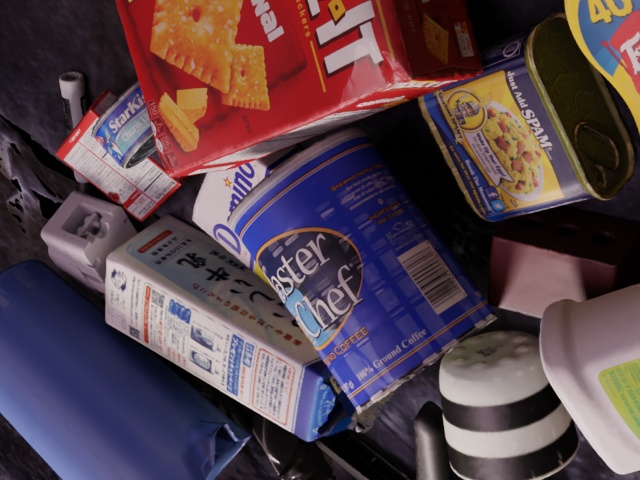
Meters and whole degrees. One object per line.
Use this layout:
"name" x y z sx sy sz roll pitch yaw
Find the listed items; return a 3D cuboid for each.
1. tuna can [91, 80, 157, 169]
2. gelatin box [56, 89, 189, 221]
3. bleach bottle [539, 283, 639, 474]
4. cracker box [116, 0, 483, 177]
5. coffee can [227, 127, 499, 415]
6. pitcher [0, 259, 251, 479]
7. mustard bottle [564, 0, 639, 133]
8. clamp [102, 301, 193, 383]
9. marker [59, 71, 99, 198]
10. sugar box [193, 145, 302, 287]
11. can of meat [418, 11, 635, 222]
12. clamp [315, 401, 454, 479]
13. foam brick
"tuna can" -0.116 -0.089 0.745 0.034 0.086 0.086 48 137 -2
"gelatin box" -0.148 -0.063 0.818 0.089 0.030 0.073 39 140 -13
"bleach bottle" 0.244 0.038 0.530 0.251 0.068 0.102 -25 114 28
"cracker box" -0.028 -0.140 0.618 0.214 0.071 0.164 -16 90 45
"coffee can" 0.025 0.018 0.642 0.140 0.102 0.103 55 137 9
"pitcher" -0.190 0.138 0.879 0.243 0.149 0.145 42 176 6
"mustard bottle" 0.175 -0.107 0.519 0.096 0.058 0.191 -23 102 45
"clamp" -0.137 0.120 0.941 0.120 0.039 0.171 23 131 30
"marker" -0.193 -0.077 0.861 0.020 0.020 0.121 21 130 27
"sugar box" -0.005 0.001 0.747 0.176 0.048 0.093 37 134 10
"can of meat" 0.114 -0.064 0.599 0.084 0.057 0.102 -15 108 46
"clamp" 0.086 0.202 0.809 0.210 0.036 0.165 52 149 -6
"foam brick" 0.145 0.015 0.632 0.078 0.052 0.051 14 127 29
